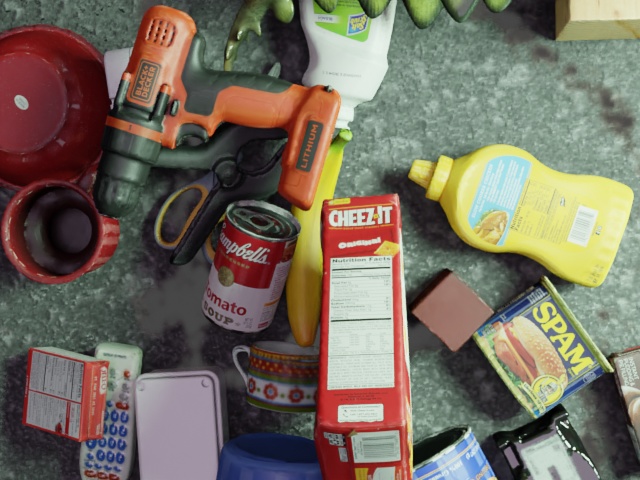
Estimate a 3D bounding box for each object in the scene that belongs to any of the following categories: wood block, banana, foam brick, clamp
[{"bbox_3d":[0.253,-0.284,0.923,0.090,0.091,0.206,0,90,4],"label":"wood block"},{"bbox_3d":[-0.008,-0.006,0.960,0.037,0.070,0.198,7,98,-10],"label":"banana"},{"bbox_3d":[0.115,0.061,0.945,0.053,0.078,0.051,45,92,2],"label":"foam brick"},{"bbox_3d":[-0.094,-0.068,0.954,0.171,0.039,0.120,-36,116,-3],"label":"clamp"}]

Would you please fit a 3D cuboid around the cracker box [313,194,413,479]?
[{"bbox_3d":[0.036,0.096,0.863,0.072,0.164,0.213,-2,52,5],"label":"cracker box"}]

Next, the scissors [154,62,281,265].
[{"bbox_3d":[-0.072,-0.059,0.990,0.096,0.016,0.202,42,94,2],"label":"scissors"}]

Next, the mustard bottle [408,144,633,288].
[{"bbox_3d":[0.171,-0.032,0.949,0.191,0.058,0.096,20,91,4],"label":"mustard bottle"}]

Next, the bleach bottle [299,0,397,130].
[{"bbox_3d":[0.019,-0.227,0.958,0.103,0.068,0.251,8,95,15],"label":"bleach bottle"}]

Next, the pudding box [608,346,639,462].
[{"bbox_3d":[0.316,0.145,0.949,0.090,0.039,0.113,-16,89,5],"label":"pudding box"}]

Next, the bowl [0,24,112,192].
[{"bbox_3d":[-0.269,-0.124,0.986,0.162,0.055,0.162,0,91,4],"label":"bowl"}]

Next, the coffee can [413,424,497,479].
[{"bbox_3d":[0.118,0.247,0.934,0.103,0.103,0.140,-28,88,4],"label":"coffee can"}]

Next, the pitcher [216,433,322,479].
[{"bbox_3d":[-0.036,0.299,0.934,0.145,0.149,0.243,8,94,16],"label":"pitcher"}]

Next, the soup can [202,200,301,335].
[{"bbox_3d":[-0.062,0.024,0.948,0.068,0.068,0.102,20,117,4],"label":"soup can"}]

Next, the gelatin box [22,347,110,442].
[{"bbox_3d":[-0.233,0.140,0.979,0.089,0.030,0.073,6,92,38],"label":"gelatin box"}]

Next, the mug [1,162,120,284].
[{"bbox_3d":[-0.225,-0.018,0.970,0.093,0.081,0.117,28,93,4],"label":"mug"}]

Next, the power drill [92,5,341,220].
[{"bbox_3d":[-0.086,-0.086,0.896,0.187,0.057,0.184,17,94,-1],"label":"power drill"}]

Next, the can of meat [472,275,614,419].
[{"bbox_3d":[0.195,0.097,0.950,0.084,0.057,0.102,-35,88,6],"label":"can of meat"}]
